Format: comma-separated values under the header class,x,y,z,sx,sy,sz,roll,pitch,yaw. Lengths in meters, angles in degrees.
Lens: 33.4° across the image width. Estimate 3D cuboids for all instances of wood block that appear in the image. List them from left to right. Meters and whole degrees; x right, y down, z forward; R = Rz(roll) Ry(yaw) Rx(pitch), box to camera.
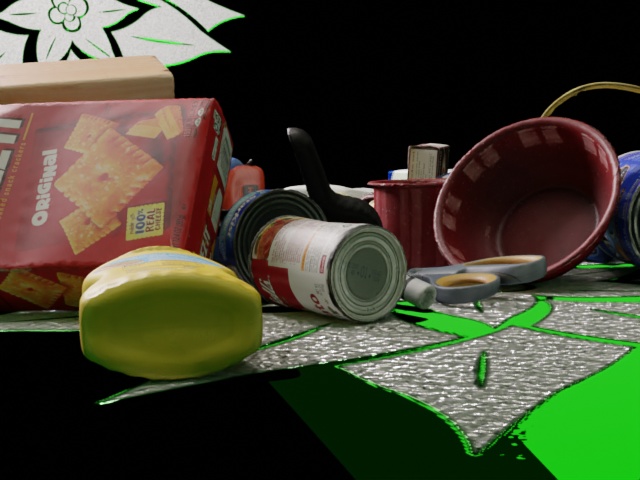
class,x,y,z,sx,sy,sz,roll,pitch,yaw
wood block,-0.246,-0.116,1.003,0.205,0.090,0.091,-7,24,-18

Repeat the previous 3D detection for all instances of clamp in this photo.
class,x,y,z,sx,sy,sz,roll,pitch,yaw
clamp,-0.012,-0.011,0.904,0.120,0.171,0.039,-31,36,23

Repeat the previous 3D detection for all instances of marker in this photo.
class,x,y,z,sx,sy,sz,roll,pitch,yaw
marker,0.035,0.021,0.791,0.020,0.020,0.121,-7,25,-44

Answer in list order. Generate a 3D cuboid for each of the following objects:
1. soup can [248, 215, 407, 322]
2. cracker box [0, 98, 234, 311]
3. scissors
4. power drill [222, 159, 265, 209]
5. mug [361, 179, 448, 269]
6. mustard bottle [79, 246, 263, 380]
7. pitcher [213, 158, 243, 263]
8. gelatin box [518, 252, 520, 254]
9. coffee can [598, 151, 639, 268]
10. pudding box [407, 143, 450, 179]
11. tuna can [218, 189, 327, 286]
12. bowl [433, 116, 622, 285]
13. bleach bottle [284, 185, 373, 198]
class,x,y,z,sx,sy,sz,roll,pitch,yaw
soup can,0.005,0.019,0.747,0.068,0.068,0.102,-6,7,-34
cracker box,-0.185,-0.029,0.820,0.214,0.164,0.072,0,-36,10
scissors,0.076,0.034,0.831,0.202,0.016,0.096,-8,10,33
power drill,-0.141,-0.019,0.927,0.187,0.184,0.057,11,-37,-19
mug,0.081,-0.014,0.985,0.117,0.081,0.093,3,7,37
mustard bottle,-0.095,0.037,0.643,0.096,0.058,0.192,-4,6,-11
pitcher,-0.194,-0.029,1.093,0.243,0.145,0.149,3,20,14
gelatin box,0.183,-0.013,0.954,0.089,0.030,0.073,-51,26,-15
coffee can,0.287,-0.022,0.886,0.103,0.103,0.140,-2,6,1
pudding box,0.119,-0.050,1.185,0.039,0.113,0.090,3,7,12
tuna can,-0.036,0.002,0.838,0.086,0.086,0.034,-5,5,-30
bowl,0.178,-0.022,0.882,0.162,0.162,0.055,2,-28,38
bleach bottle,0.026,-0.038,1.372,0.103,0.068,0.250,-1,3,15
